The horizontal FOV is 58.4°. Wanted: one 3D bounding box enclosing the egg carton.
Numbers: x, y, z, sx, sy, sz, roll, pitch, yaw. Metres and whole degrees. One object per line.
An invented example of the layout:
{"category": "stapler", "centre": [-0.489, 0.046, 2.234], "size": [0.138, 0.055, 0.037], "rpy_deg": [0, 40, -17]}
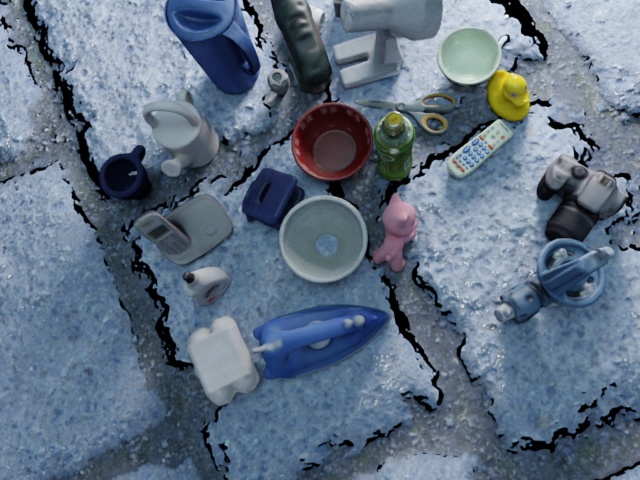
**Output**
{"category": "egg carton", "centre": [-0.181, 0.225, 1.067], "size": [0.107, 0.069, 0.150], "rpy_deg": [-28, 76, 1]}

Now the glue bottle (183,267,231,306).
{"category": "glue bottle", "centre": [-0.217, 0.079, 1.048], "size": [0.037, 0.173, 0.078], "rpy_deg": [40, 86, 13]}

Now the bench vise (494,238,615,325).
{"category": "bench vise", "centre": [0.397, 0.079, 0.945], "size": [0.121, 0.220, 0.207], "rpy_deg": [40, 86, 13]}

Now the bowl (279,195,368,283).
{"category": "bowl", "centre": [0.010, 0.004, 1.085], "size": [0.167, 0.075, 0.167], "rpy_deg": [-1, 78, 7]}

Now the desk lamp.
{"category": "desk lamp", "centre": [0.121, -0.397, 1.082], "size": [0.203, 0.214, 0.118], "rpy_deg": [-17, 77, 4]}

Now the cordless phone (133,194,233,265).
{"category": "cordless phone", "centre": [-0.256, -0.032, 1.070], "size": [0.147, 0.185, 0.094], "rpy_deg": [-36, 76, -1]}

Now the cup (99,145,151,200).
{"category": "cup", "centre": [-0.374, -0.129, 1.152], "size": [0.091, 0.095, 0.118], "rpy_deg": [27, 83, 12]}

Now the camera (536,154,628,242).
{"category": "camera", "centre": [0.454, -0.064, 1.028], "size": [0.143, 0.101, 0.137], "rpy_deg": [35, 85, 13]}

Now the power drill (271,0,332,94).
{"category": "power drill", "centre": [-0.036, -0.384, 1.102], "size": [0.075, 0.208, 0.229], "rpy_deg": [-23, 76, 2]}

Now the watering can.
{"category": "watering can", "centre": [-0.270, -0.210, 1.104], "size": [0.101, 0.194, 0.173], "rpy_deg": [-20, 76, 3]}

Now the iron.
{"category": "iron", "centre": [0.003, 0.166, 1.018], "size": [0.258, 0.141, 0.118], "rpy_deg": [-19, 77, 3]}

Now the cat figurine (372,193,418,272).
{"category": "cat figurine", "centre": [0.140, -0.015, 1.050], "size": [0.067, 0.118, 0.128], "rpy_deg": [17, 81, 11]}

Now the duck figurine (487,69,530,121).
{"category": "duck figurine", "centre": [0.365, -0.288, 1.094], "size": [0.077, 0.086, 0.104], "rpy_deg": [-26, 76, 2]}

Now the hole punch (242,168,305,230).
{"category": "hole punch", "centre": [-0.097, -0.081, 1.108], "size": [0.101, 0.091, 0.109], "rpy_deg": [24, 82, 12]}
